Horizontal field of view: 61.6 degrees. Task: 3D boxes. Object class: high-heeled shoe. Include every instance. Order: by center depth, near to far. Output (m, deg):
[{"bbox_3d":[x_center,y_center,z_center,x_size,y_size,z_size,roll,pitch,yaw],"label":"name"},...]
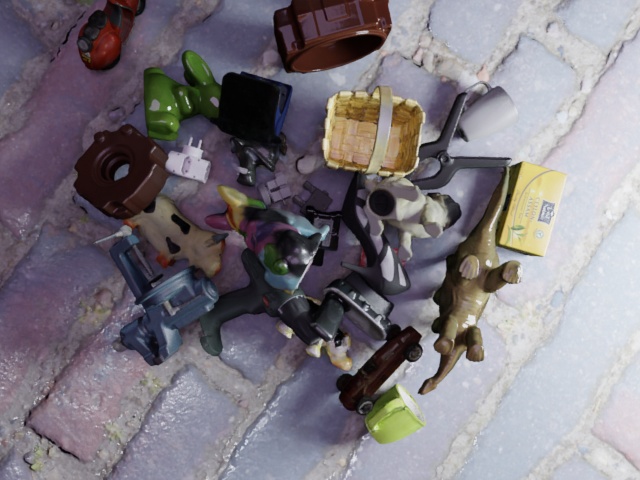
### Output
[{"bbox_3d":[0.116,-0.019,1.029,0.145,0.086,0.249,15,66,-13],"label":"high-heeled shoe"}]

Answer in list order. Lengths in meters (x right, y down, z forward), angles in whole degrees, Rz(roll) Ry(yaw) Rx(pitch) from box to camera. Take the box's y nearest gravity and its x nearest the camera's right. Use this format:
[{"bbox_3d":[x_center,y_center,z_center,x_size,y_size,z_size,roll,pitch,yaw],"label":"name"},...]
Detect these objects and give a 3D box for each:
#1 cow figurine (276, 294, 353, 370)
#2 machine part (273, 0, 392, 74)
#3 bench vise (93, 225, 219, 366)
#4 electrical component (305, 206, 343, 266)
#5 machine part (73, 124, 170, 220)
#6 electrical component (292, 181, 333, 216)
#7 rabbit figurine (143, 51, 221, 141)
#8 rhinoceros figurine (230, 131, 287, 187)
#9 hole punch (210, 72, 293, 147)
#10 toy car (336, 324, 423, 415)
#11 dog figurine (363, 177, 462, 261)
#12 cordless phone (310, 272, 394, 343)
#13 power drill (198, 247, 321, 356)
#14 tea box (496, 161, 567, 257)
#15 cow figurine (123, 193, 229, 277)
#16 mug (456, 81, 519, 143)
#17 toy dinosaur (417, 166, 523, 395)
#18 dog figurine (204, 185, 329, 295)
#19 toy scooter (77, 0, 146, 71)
[{"bbox_3d":[0.005,0.178,1.044,0.167,0.068,0.098,33,84,-1],"label":"cow figurine"},{"bbox_3d":[0.021,-0.377,0.980,0.201,0.201,0.087,-16,94,-3],"label":"machine part"},{"bbox_3d":[-0.306,0.091,0.957,0.224,0.129,0.240,-32,91,22],"label":"bench vise"},{"bbox_3d":[-0.002,-0.003,1.039,0.075,0.048,0.119,12,102,-6],"label":"electrical component"},{"bbox_3d":[-0.371,-0.128,1.000,0.179,0.056,0.179,-5,69,13],"label":"machine part"},{"bbox_3d":[-0.006,-0.070,1.066,0.094,0.021,0.063,38,88,-2],"label":"electrical component"},{"bbox_3d":[-0.246,-0.266,1.025,0.170,0.121,0.159,-2,80,-15],"label":"rabbit figurine"},{"bbox_3d":[-0.118,-0.197,1.037,0.112,0.073,0.190,8,89,-4],"label":"rhinoceros figurine"},{"bbox_3d":[-0.117,-0.241,0.975,0.142,0.092,0.115,18,117,6],"label":"hole punch"},{"bbox_3d":[0.112,0.243,1.032,0.202,0.089,0.053,-47,122,0],"label":"toy car"},{"bbox_3d":[0.174,-0.069,1.007,0.121,0.190,0.172,-30,95,33],"label":"dog figurine"},{"bbox_3d":[0.057,0.150,0.984,0.146,0.184,0.088,42,116,-2],"label":"cordless phone"},{"bbox_3d":[-0.127,0.135,0.999,0.207,0.086,0.232,-32,64,10],"label":"power drill"},{"bbox_3d":[0.409,-0.059,1.061,0.098,0.068,0.169,15,88,-2],"label":"tea box"},{"bbox_3d":[-0.263,-0.007,1.027,0.127,0.085,0.195,-43,91,4],"label":"cow figurine"},{"bbox_3d":[0.316,-0.248,1.053,0.107,0.081,0.109,-33,98,7],"label":"mug"},{"bbox_3d":[0.278,0.066,0.989,0.105,0.198,0.471,25,89,-1],"label":"toy dinosaur"},{"bbox_3d":[-0.108,-0.011,0.955,0.219,0.191,0.108,26,115,4],"label":"dog figurine"},{"bbox_3d":[-0.396,-0.406,0.995,0.075,0.135,0.184,31,90,-4],"label":"toy scooter"}]
